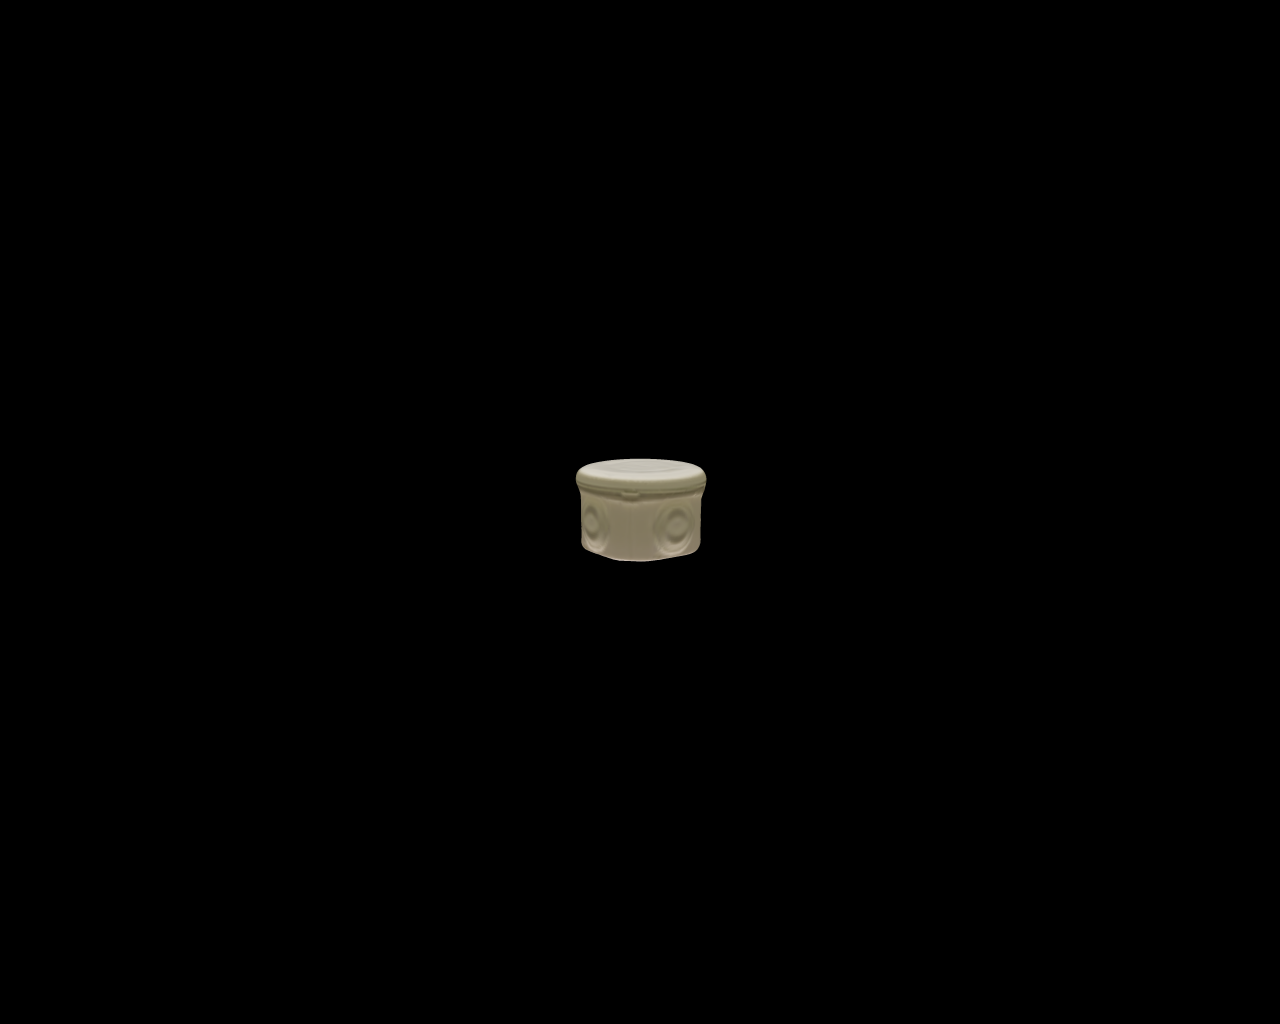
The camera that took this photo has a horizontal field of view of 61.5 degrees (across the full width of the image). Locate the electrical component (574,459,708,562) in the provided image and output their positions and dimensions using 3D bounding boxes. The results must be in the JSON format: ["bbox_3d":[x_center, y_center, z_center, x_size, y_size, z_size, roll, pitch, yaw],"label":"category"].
[{"bbox_3d":[0.001,-0.003,0.650,0.080,0.051,0.080,0,11,0],"label":"electrical component"}]
